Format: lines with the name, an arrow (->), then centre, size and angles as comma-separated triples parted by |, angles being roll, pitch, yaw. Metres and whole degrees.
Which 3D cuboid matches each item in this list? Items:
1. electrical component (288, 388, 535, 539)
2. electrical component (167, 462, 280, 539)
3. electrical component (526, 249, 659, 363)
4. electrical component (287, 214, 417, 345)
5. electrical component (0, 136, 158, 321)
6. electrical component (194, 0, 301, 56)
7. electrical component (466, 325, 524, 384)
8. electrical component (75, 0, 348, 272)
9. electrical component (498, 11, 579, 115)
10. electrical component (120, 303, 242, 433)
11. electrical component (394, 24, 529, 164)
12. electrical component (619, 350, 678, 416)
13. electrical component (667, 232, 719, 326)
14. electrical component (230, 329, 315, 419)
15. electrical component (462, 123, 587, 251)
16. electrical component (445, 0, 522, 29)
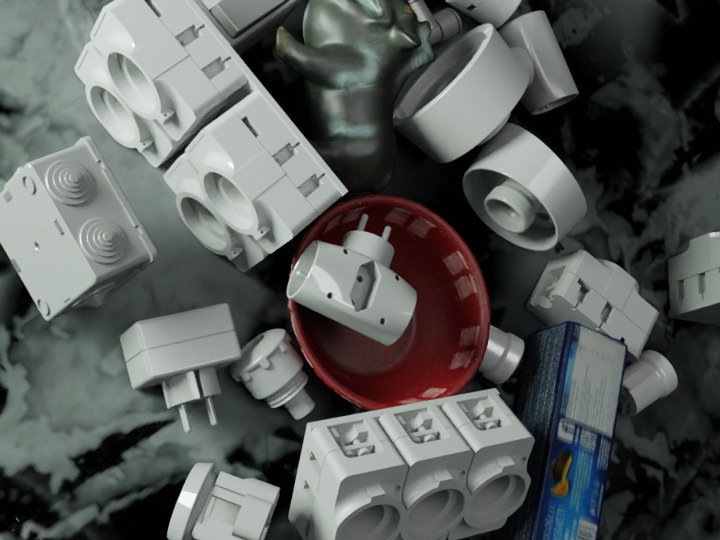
electrical component -> 0.037, 0.145, 0.736 | 0.150, 0.089, 0.061 | -7, 37, -27
electrical component -> -0.088, 0.158, 0.694 | 0.057, 0.078, 0.058 | 20, 68, 3
electrical component -> 0.191, 0.029, 0.874 | 0.089, 0.050, 0.055 | 38, 64, -13
electrical component -> 0.000, 0.000, 0.729 | 0.077, 0.043, 0.079 | 27, 66, -17
electrical component -> -0.185, -0.023, 0.680 | 0.048, 0.100, 0.099 | -30, 91, -42
electrical component -> -0.098, -0.193, 0.788 | 0.096, 0.061, 0.061 | -43, 97, -28
electrical component -> 0.097, 0.060, 0.827 | 0.046, 0.040, 0.040 | 31, 65, -10
electrical component -> -0.108, -0.093, 0.731 | 0.060, 0.105, 0.186 | -42, 96, -28
electrical component -> 0.137, -0.170, 0.905 | 0.079, 0.043, 0.077 | -20, 86, -29
electrical component -> -0.115, 0.069, 0.717 | 0.066, 0.047, 0.076 | -12, 81, -28
electrical component -> 0.083, -0.131, 0.835 | 0.060, 0.108, 0.108 | 43, 62, -17
electrical component -> 0.230, 0.094, 0.883 | 0.046, 0.040, 0.040 | -31, 91, -23
electrical component -> 0.355, 0.012, 0.935 | 0.150, 0.089, 0.061 | 9, 72, -23
electrical component -> -0.056, 0.075, 0.746 | 0.048, 0.048, 0.062 | -44, 105, -28
electrical component -> 0.131, -0.065, 0.846 | 0.099, 0.099, 0.064 | 44, 69, -9
electrical component -> 0.107, -0.235, 0.903 | 0.047, 0.055, 0.055 | 31, 65, -20
